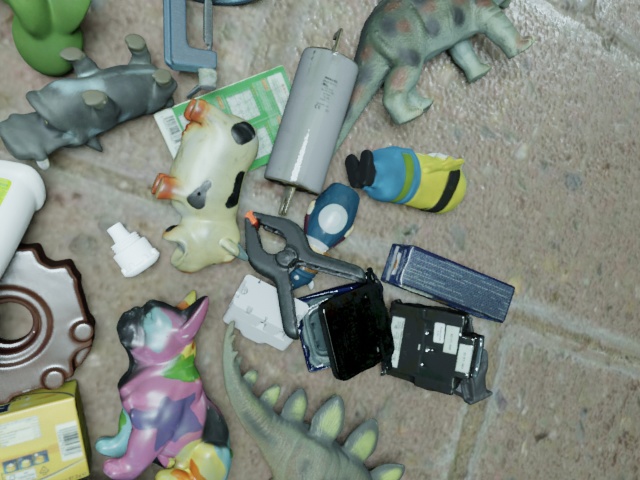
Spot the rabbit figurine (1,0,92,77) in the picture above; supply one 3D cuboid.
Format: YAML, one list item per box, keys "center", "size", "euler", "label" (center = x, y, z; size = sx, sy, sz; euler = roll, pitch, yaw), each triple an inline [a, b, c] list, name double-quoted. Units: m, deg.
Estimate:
- center: [-0.280, -0.253, 0.544]
  size: [0.121, 0.159, 0.170]
  euler: [-24, 118, -29]
  label: "rabbit figurine"

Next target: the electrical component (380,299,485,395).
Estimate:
- center: [0.159, 0.150, 0.757]
  size: [0.134, 0.058, 0.114]
  euler: [12, 94, 21]
  label: "electrical component"

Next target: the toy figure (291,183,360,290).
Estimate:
- center: [-0.003, -0.003, 0.716]
  size: [0.064, 0.057, 0.154]
  euler: [27, 82, 20]
  label: "toy figure"

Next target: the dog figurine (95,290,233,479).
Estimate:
- center: [-0.164, 0.172, 0.637]
  size: [0.191, 0.108, 0.219]
  euler: [24, 82, -21]
  label: "dog figurine"

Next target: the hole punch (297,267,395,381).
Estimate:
- center: [0.031, 0.119, 0.728]
  size: [0.116, 0.092, 0.142]
  euler: [-15, 91, -36]
  label: "hole punch"

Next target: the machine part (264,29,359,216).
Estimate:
- center: [-0.010, -0.146, 0.672]
  size: [0.079, 0.079, 0.243]
  euler: [18, 91, -23]
  label: "machine part"

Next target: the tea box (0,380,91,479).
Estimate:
- center: [-0.347, 0.226, 0.583]
  size: [0.170, 0.068, 0.098]
  euler: [-9, 97, -21]
  label: "tea box"

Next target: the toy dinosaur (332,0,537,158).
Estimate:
- center: [0.138, -0.279, 0.725]
  size: [0.405, 0.131, 0.192]
  euler: [-32, 93, -13]
  label: "toy dinosaur"

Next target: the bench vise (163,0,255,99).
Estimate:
- center: [-0.151, -0.289, 0.598]
  size: [0.224, 0.129, 0.240]
  euler: [-1, 88, -23]
  label: "bench vise"

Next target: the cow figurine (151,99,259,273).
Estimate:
- center: [-0.128, -0.054, 0.634]
  size: [0.127, 0.086, 0.194]
  euler: [21, 90, -23]
  label: "cow figurine"

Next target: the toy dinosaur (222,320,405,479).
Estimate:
- center: [-0.009, 0.306, 0.715]
  size: [0.198, 0.105, 0.470]
  euler: [-49, 119, -20]
  label: "toy dinosaur"

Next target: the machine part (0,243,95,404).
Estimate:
- center: [-0.338, 0.089, 0.583]
  size: [0.179, 0.056, 0.179]
  euler: [-1, 94, -21]
  label: "machine part"

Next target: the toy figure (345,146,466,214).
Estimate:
- center: [0.122, -0.083, 0.749]
  size: [0.180, 0.082, 0.089]
  euler: [-1, 114, -30]
  label: "toy figure"

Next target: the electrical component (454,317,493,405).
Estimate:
- center: [0.215, 0.177, 0.809]
  size: [0.048, 0.075, 0.119]
  euler: [-16, 104, -22]
  label: "electrical component"

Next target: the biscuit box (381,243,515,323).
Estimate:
- center: [0.193, 0.066, 0.799]
  size: [0.202, 0.059, 0.062]
  euler: [22, 84, -22]
  label: "biscuit box"

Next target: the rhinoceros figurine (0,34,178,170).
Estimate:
- center: [-0.247, -0.147, 0.579]
  size: [0.190, 0.112, 0.073]
  euler: [-35, 85, -30]
  label: "rhinoceros figurine"
